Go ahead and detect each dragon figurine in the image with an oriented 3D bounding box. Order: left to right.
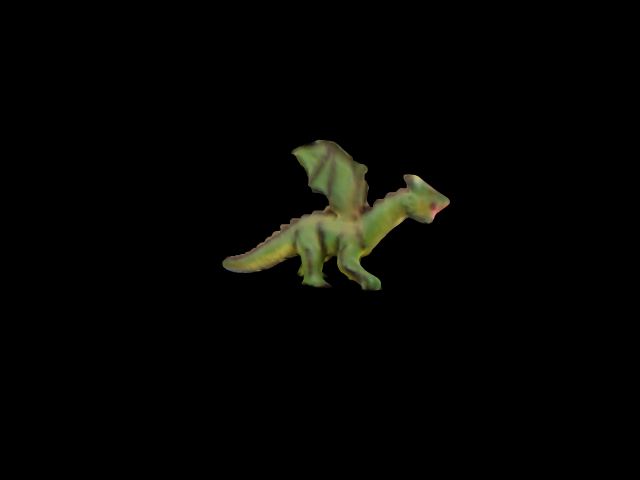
[{"bbox_3d":[0.003,-0.043,0.850,0.410,0.241,0.123,4,8,22],"label":"dragon figurine"}]
